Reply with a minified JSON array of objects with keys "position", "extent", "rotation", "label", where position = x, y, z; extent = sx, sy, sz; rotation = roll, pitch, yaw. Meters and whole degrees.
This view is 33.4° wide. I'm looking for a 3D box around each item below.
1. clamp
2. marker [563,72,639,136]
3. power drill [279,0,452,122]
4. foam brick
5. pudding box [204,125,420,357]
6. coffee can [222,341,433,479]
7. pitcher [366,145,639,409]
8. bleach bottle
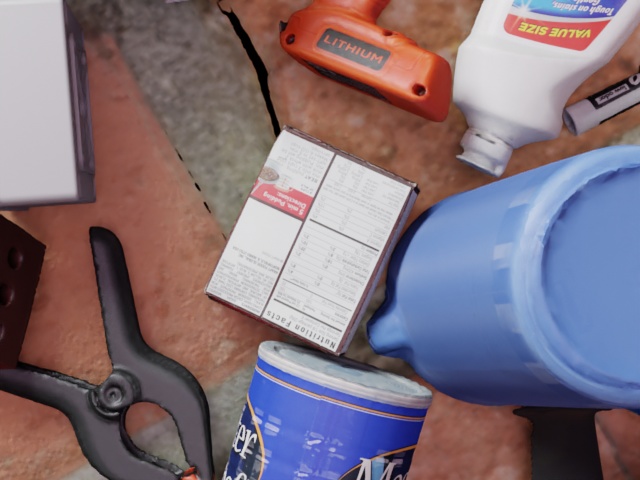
[{"position":[-0.131,0.091,0.631],"extent":[0.120,0.039,0.171],"rotation":[-33,87,4],"label":"clamp"},{"position":[0.207,-0.099,0.656],"extent":[0.121,0.020,0.020],"rotation":[-26,93,-3],"label":"marker"},{"position":[0.072,-0.166,0.599],"extent":[0.185,0.057,0.187],"rotation":[24,90,26],"label":"power drill"},{"position":[-0.196,0.029,0.598],"extent":[0.051,0.053,0.078],"rotation":[2,69,19],"label":"foam brick"},{"position":[-0.004,0.001,0.629],"extent":[0.090,0.039,0.113],"rotation":[25,92,7],"label":"pudding box"},{"position":[-0.004,0.139,0.607],"extent":[0.102,0.103,0.140],"rotation":[16,91,-4],"label":"coffee can"},{"position":[0.126,0.020,0.543],"extent":[0.145,0.243,0.149],"rotation":[28,83,-3],"label":"pitcher"},{"position":[0.157,-0.151,0.631],"extent":[0.102,0.068,0.251],"rotation":[27,92,-2],"label":"bleach bottle"}]
